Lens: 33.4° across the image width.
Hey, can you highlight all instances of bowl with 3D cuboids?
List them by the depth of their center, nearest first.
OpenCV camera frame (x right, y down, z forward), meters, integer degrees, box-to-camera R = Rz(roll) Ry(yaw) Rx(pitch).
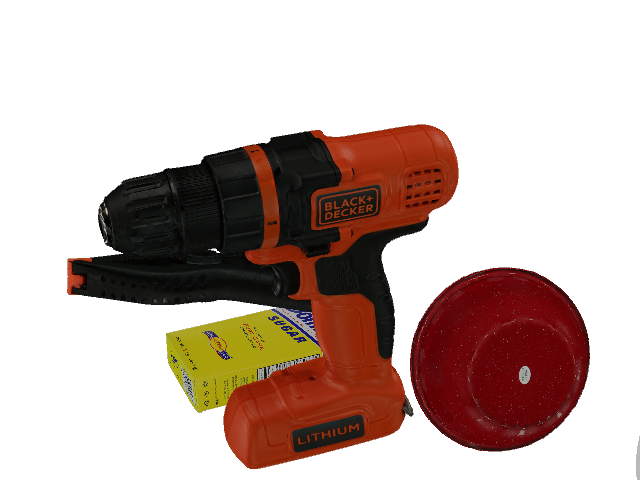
[{"bbox_3d":[0.159,0.106,0.891,0.162,0.162,0.055,0,6,-10],"label":"bowl"}]

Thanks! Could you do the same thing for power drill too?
[{"bbox_3d":[-0.018,0.033,0.568,0.184,0.188,0.057,-10,36,-15],"label":"power drill"}]

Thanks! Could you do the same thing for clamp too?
[{"bbox_3d":[-0.082,0.029,0.804,0.209,0.036,0.165,-1,10,-18],"label":"clamp"}]

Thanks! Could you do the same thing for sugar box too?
[{"bbox_3d":[-0.056,0.110,1.061,0.176,0.048,0.093,-14,32,-20],"label":"sugar box"}]

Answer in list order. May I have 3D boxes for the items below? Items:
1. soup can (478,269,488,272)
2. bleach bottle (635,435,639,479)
[{"bbox_3d":[0.200,0.090,1.184,0.068,0.102,0.068,-1,14,0],"label":"soup can"},{"bbox_3d":[0.280,0.092,0.696,0.103,0.068,0.250,12,24,25],"label":"bleach bottle"}]
